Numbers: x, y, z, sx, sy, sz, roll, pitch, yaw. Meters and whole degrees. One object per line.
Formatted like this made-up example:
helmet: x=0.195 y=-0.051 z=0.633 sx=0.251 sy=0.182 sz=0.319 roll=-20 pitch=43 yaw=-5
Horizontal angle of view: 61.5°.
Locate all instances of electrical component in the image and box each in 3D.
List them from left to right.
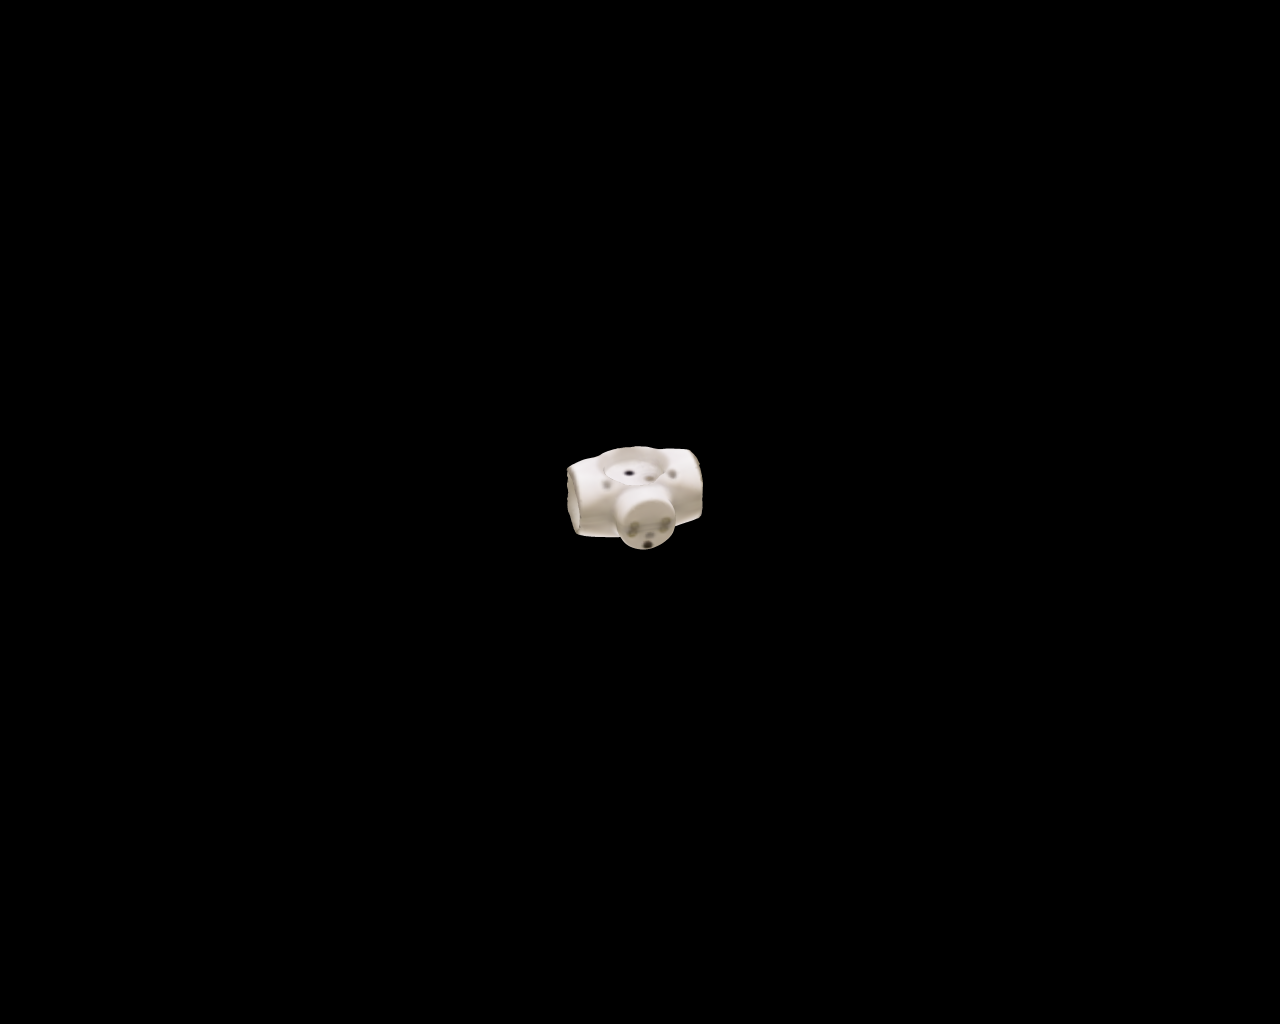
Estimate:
electrical component: x=0.001 y=-0.003 z=0.650 sx=0.077 sy=0.044 sz=0.079 roll=-8 pitch=36 yaw=-11
